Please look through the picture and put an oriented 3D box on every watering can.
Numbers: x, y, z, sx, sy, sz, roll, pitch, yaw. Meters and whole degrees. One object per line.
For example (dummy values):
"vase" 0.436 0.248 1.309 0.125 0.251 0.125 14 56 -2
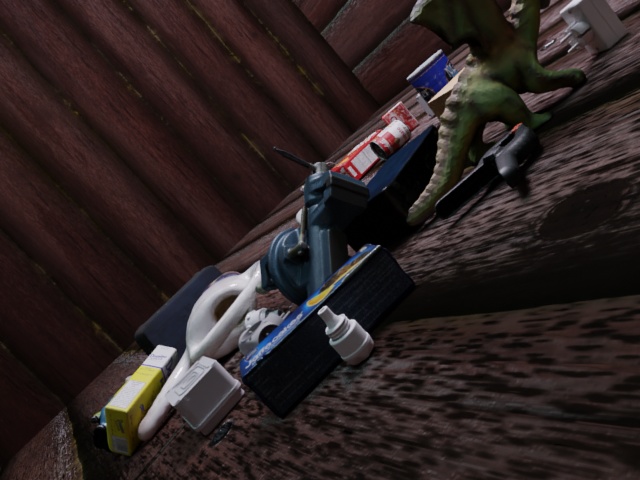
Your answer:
"watering can" -0.203 0.173 0.926 0.349 0.103 0.224 -53 10 -7

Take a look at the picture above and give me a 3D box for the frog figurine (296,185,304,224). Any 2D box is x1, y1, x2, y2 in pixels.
"frog figurine" 0.004 -0.062 1.227 0.140 0.123 0.156 -68 -9 -54

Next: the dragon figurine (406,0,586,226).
"dragon figurine" 0.206 -0.234 0.709 0.414 0.241 0.122 -43 13 -15
